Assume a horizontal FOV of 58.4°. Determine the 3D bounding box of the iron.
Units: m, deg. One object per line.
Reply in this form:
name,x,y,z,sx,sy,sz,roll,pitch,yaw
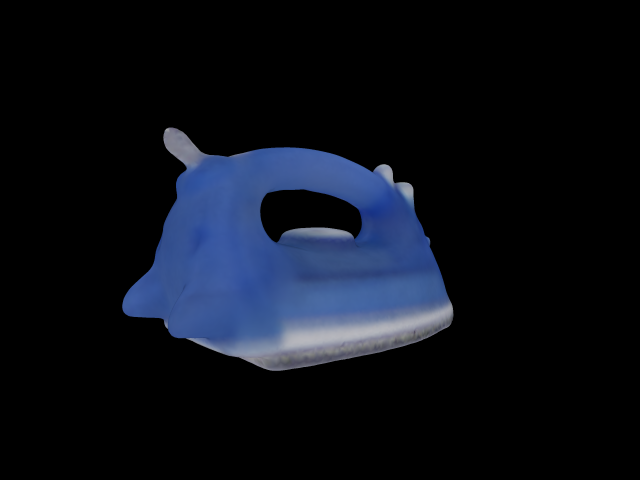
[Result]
iron,0.004,0.001,0.400,0.259,0.141,0.118,-3,5,-37
